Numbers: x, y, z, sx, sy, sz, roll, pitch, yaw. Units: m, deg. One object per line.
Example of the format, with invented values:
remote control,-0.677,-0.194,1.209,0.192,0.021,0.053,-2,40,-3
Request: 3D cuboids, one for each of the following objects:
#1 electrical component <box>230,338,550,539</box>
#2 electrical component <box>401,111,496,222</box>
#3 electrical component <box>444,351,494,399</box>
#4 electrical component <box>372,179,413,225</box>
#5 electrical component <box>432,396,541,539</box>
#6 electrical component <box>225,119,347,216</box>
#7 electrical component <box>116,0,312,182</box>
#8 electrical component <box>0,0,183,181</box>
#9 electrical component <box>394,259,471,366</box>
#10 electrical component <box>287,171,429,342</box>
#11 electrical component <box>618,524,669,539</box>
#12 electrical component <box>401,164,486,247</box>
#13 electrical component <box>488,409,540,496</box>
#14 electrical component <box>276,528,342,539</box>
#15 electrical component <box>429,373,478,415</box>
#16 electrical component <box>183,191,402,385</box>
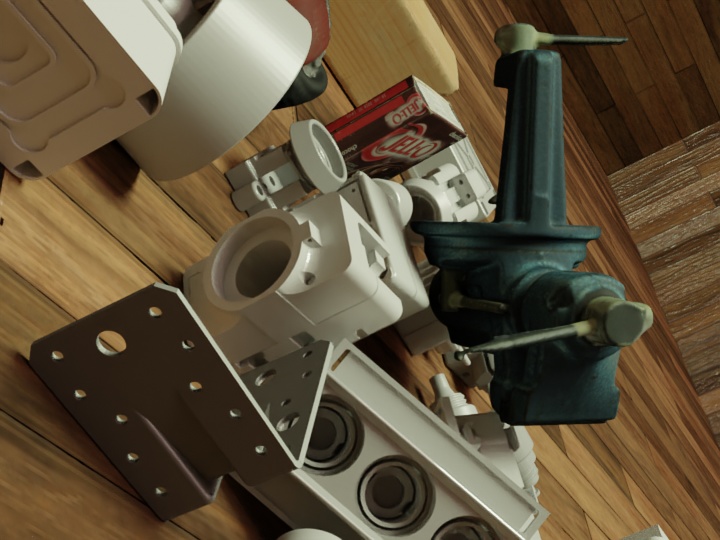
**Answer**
electrical component,0.012,0.101,0.492,0.121,0.078,0.063,40,-9,0
electrical component,0.083,-0.094,1.040,0.108,0.056,0.109,62,18,-4
electrical component,0.107,0.073,0.857,0.047,0.066,0.076,45,25,-44
electrical component,0.021,-0.048,0.828,0.040,0.040,0.078,66,18,7
electrical component,0.067,0.145,0.625,0.078,0.063,0.121,108,-26,-52
electrical component,-0.042,-0.059,0.639,0.048,0.055,0.066,61,18,-9
electrical component,-0.083,-0.102,0.508,0.060,0.108,0.108,45,25,-32
electrical component,-0.131,-0.101,0.412,0.113,0.078,0.057,51,24,-34
electrical component,0.064,0.038,0.816,0.075,0.047,0.083,57,19,-16
electrical component,0.000,0.000,0.665,0.061,0.062,0.096,37,31,-55
electrical component,0.099,0.197,0.518,0.089,0.150,0.061,51,20,-34
electrical component,0.058,-0.052,0.894,0.057,0.078,0.058,-30,93,-54
electrical component,0.115,0.141,0.825,0.078,0.040,0.040,60,18,-12
electrical component,-0.023,0.137,0.445,0.040,0.040,0.046,56,25,-21
electrical component,0.065,0.102,0.749,0.035,0.035,0.061,28,36,-61
electrical component,-0.035,0.009,0.507,0.056,0.089,0.050,45,25,-45
